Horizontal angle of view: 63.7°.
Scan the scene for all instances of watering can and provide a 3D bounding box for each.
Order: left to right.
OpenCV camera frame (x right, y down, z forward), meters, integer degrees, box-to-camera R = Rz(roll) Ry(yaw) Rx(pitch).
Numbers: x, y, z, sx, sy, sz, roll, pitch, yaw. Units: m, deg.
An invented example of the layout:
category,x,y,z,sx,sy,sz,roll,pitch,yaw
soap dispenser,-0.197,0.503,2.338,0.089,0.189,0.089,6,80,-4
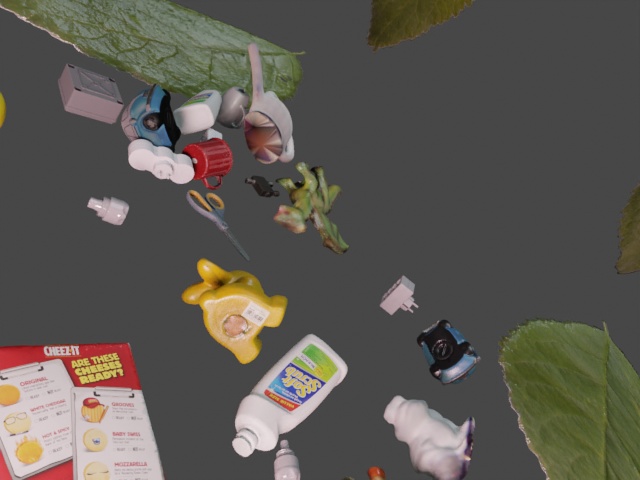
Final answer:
category,x,y,z,sx,sy,sz,roll,pitch,yaw
watering can,-0.155,-0.362,1.450,0.229,0.103,0.341,-72,145,-55

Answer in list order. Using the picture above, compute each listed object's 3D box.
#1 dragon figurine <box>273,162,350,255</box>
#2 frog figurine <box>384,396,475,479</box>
category,x,y,z,sx,sy,sz,roll,pitch,yaw
dragon figurine,0.004,-0.068,1.345,0.410,0.121,0.246,6,59,-58
frog figurine,0.188,0.352,0.914,0.160,0.120,0.140,9,28,19
